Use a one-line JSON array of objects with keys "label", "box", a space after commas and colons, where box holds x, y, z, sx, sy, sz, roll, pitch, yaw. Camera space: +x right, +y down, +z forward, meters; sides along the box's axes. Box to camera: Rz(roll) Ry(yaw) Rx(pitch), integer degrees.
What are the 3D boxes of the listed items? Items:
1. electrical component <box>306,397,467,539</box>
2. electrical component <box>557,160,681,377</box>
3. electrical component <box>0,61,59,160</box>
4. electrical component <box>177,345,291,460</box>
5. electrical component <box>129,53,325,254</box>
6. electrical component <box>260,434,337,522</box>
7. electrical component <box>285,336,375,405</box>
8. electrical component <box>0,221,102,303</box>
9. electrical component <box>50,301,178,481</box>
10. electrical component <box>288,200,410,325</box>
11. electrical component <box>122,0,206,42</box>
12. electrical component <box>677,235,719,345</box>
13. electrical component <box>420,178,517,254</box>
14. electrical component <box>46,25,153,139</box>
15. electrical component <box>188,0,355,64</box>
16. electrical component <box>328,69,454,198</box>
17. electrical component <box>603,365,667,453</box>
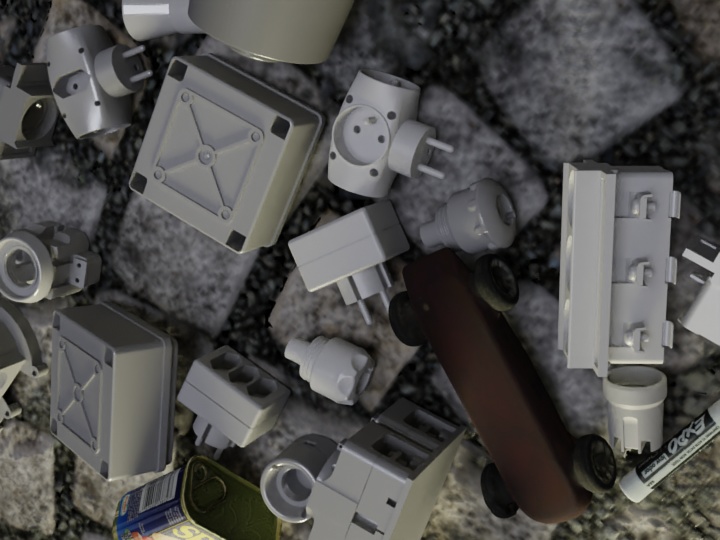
[{"label": "electrical component", "box": [0.000, 0.192, 0.759, 0.060, 0.105, 0.186, 26, 110, 18]}, {"label": "electrical component", "box": [0.159, -0.004, 0.667, 0.063, 0.078, 0.121, 0, 102, 2]}, {"label": "electrical component", "box": [-0.274, -0.131, 0.852, 0.064, 0.042, 0.081, 30, 111, 18]}, {"label": "electrical component", "box": [-0.103, 0.110, 0.822, 0.066, 0.047, 0.076, 34, 113, 15]}, {"label": "electrical component", "box": [-0.096, -0.084, 0.772, 0.109, 0.056, 0.108, 30, 112, 16]}, {"label": "electrical component", "box": [-0.042, 0.156, 0.804, 0.055, 0.047, 0.055, 5, 103, 24]}, {"label": "electrical component", "box": [-0.024, 0.068, 0.779, 0.062, 0.043, 0.043, 24, 110, 20]}, {"label": "electrical component", "box": [-0.257, -0.006, 0.862, 0.078, 0.057, 0.058, 18, 108, 20]}, {"label": "electrical component", "box": [-0.193, 0.091, 0.832, 0.109, 0.056, 0.108, 22, 112, 47]}, {"label": "electrical component", "box": [0.000, 0.000, 0.751, 0.066, 0.047, 0.076, -23, 91, 27]}, {"label": "electrical component", "box": [-0.132, -0.188, 0.776, 0.065, 0.044, 0.044, 4, 102, 19]}, {"label": "electrical component", "box": [0.230, 0.015, 0.652, 0.081, 0.042, 0.063, 32, 114, 17]}, {"label": "electrical component", "box": [0.070, -0.031, 0.715, 0.062, 0.048, 0.048, -18, 93, 33]}, {"label": "electrical component", "box": [-0.190, -0.146, 0.809, 0.079, 0.043, 0.077, -14, 95, 26]}, {"label": "electrical component", "box": [-0.062, -0.173, 0.712, 0.108, 0.108, 0.060, 29, 117, 17]}, {"label": "electrical component", "box": [0.025, -0.085, 0.723, 0.079, 0.044, 0.077, 24, 110, 18]}, {"label": "electrical component", "box": [0.178, 0.090, 0.694, 0.040, 0.040, 0.046, 2, 108, 24]}]
